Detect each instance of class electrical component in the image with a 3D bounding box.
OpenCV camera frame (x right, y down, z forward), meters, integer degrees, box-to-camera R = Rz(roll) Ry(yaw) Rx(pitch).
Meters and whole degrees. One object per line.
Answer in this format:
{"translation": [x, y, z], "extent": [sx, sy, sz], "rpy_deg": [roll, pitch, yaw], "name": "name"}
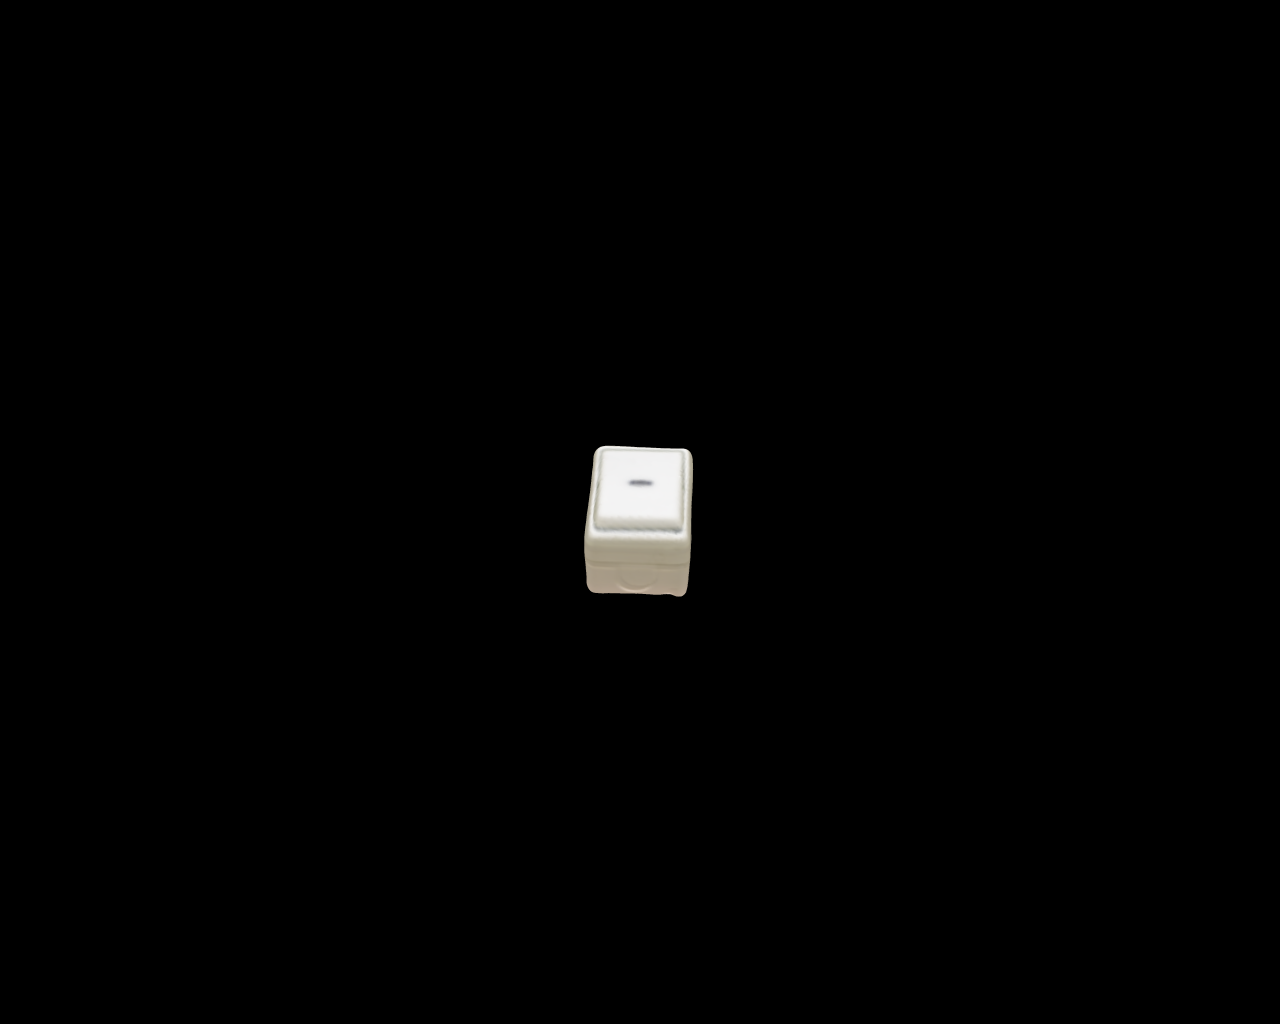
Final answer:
{"translation": [0.001, -0.003, 0.650], "extent": [0.062, 0.096, 0.061], "rpy_deg": [2, -43, 2], "name": "electrical component"}
